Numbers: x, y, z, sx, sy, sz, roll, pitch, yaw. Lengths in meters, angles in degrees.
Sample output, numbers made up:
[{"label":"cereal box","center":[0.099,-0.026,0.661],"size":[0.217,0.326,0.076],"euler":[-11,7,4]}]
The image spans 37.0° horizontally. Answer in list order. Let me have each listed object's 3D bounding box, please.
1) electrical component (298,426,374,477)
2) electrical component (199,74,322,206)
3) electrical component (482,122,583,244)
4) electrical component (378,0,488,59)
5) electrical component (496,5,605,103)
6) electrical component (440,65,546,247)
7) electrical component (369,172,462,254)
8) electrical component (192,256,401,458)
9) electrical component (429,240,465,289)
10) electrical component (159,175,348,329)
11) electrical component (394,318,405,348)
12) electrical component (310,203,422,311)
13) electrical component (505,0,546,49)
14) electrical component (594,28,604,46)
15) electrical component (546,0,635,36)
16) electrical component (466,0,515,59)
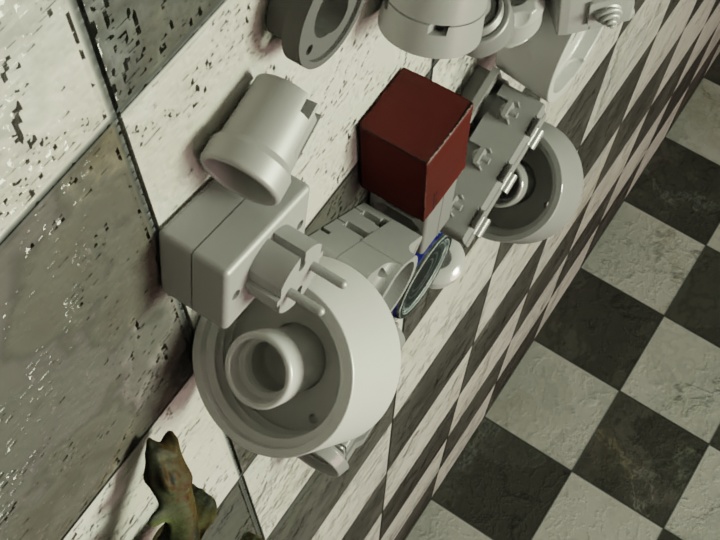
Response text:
[{"label":"electrical component","center":[-0.025,0.137,0.909],"size":[0.057,0.058,0.078],"euler":[-56,166,-23]},{"label":"electrical component","center":[-0.042,-0.058,0.474],"size":[0.046,0.040,0.040],"euler":[-61,167,-15]},{"label":"electrical component","center":[0.125,-0.073,0.892],"size":[0.060,0.108,0.108],"euler":[-12,132,-63]},{"label":"electrical component","center":[0.040,-0.143,0.549],"size":[0.055,0.055,0.047],"euler":[-47,158,-39]},{"label":"electrical component","center":[0.141,-0.185,0.797],"size":[0.108,0.060,0.108],"euler":[-53,165,-21]},{"label":"electrical component","center":[0.088,-0.084,0.821],"size":[0.121,0.063,0.079],"euler":[-59,166,-1]},{"label":"electrical component","center":[0.046,-0.064,0.750],"size":[0.076,0.047,0.065],"euler":[-53,165,-24]},{"label":"electrical component","center":[-0.039,0.048,0.576],"size":[0.060,0.108,0.108],"euler":[-15,134,-62]},{"label":"electrical component","center":[0.068,-0.003,0.966],"size":[0.048,0.048,0.062],"euler":[-55,173,-14]},{"label":"electrical component","center":[-0.043,-0.005,0.501],"size":[0.065,0.077,0.047],"euler":[-50,164,-32]},{"label":"electrical component","center":[0.013,0.066,0.916],"size":[0.079,0.044,0.077],"euler":[-49,163,-33]},{"label":"electrical component","center":[0.000,0.000,0.707],"size":[0.089,0.056,0.050],"euler":[-36,154,-58]},{"label":"electrical component","center":[0.102,-0.172,0.726],"size":[0.043,0.043,0.062],"euler":[-56,167,-11]},{"label":"electrical component","center":[0.200,-0.217,0.978],"size":[0.040,0.040,0.078],"euler":[-54,166,-17]},{"label":"electrical component","center":[0.146,-0.200,0.709],"size":[0.061,0.061,0.096],"euler":[59,19,-75]},{"label":"electrical component","center":[0.070,-0.156,0.649],"size":[0.043,0.043,0.062],"euler":[-59,165,0]}]
